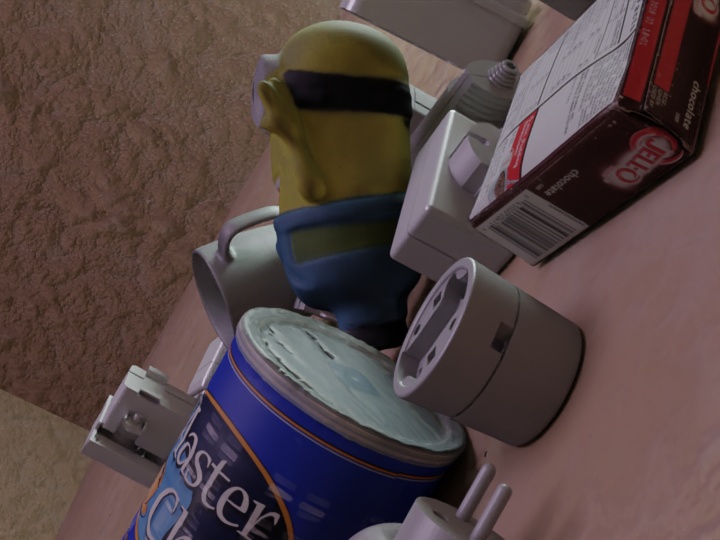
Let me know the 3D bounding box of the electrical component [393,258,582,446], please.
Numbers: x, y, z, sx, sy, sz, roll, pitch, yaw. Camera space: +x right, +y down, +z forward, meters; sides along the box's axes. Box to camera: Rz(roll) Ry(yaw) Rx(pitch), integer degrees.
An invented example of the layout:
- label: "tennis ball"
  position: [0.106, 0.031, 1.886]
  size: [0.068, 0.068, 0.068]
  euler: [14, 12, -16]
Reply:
- label: "electrical component"
  position: [0.046, 0.031, 0.384]
  size: [0.055, 0.047, 0.055]
  euler: [-59, 11, 19]

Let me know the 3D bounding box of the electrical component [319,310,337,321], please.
- label: "electrical component"
  position: [0.000, 0.000, 0.657]
  size: [0.057, 0.058, 0.078]
  euler: [-63, 10, -20]

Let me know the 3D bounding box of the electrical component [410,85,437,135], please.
- label: "electrical component"
  position: [0.016, -0.086, 0.784]
  size: [0.096, 0.061, 0.061]
  euler: [-57, 11, 24]

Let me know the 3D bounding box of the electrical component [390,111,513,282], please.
- label: "electrical component"
  position: [0.058, -0.044, 0.515]
  size: [0.075, 0.047, 0.083]
  euler: [-53, 14, 41]

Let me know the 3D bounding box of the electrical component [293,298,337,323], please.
- label: "electrical component"
  position: [-0.018, 0.007, 0.756]
  size: [0.066, 0.048, 0.055]
  euler: [178, 112, -78]

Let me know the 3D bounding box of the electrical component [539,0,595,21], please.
- label: "electrical component"
  position: [0.113, -0.184, 0.569]
  size: [0.061, 0.061, 0.096]
  euler: [-46, 19, 57]

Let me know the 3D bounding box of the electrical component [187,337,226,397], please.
- label: "electrical component"
  position: [-0.105, 0.095, 0.905]
  size: [0.061, 0.062, 0.096]
  euler: [-66, 11, -18]

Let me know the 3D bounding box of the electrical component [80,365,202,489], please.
- label: "electrical component"
  position: [-0.125, 0.124, 0.763]
  size: [0.063, 0.121, 0.078]
  euler: [-57, 11, 12]

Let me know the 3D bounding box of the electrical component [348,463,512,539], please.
- label: "electrical component"
  position: [0.024, 0.097, 0.328]
  size: [0.079, 0.044, 0.077]
  euler: [-61, 10, 4]

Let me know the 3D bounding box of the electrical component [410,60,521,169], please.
- label: "electrical component"
  position: [0.064, -0.087, 0.608]
  size: [0.081, 0.043, 0.043]
  euler: [-52, 14, 43]

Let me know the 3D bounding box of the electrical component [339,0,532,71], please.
- label: "electrical component"
  position: [0.049, -0.175, 0.712]
  size: [0.057, 0.113, 0.078]
  euler: [-63, 10, 11]
